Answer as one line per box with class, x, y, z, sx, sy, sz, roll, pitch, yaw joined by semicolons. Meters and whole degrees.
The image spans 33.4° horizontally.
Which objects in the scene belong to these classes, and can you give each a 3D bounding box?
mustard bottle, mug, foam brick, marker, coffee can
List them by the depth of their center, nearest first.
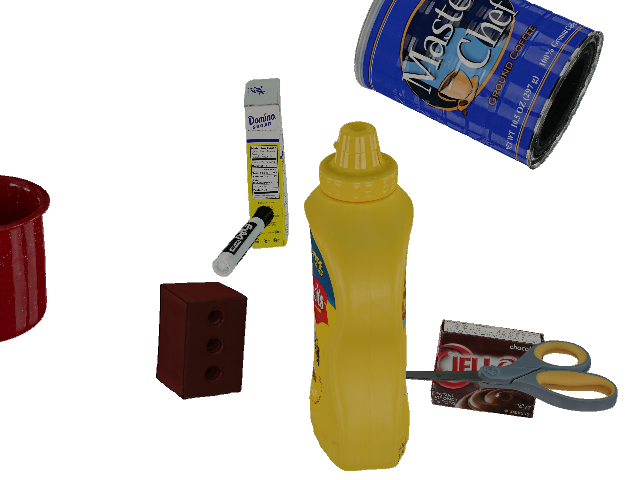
mustard bottle;0.021;0.026;0.588;0.058;0.192;0.096;-2;29;-3
mug;-0.225;0.015;0.665;0.117;0.081;0.093;-16;31;-36
coffee can;0.109;-0.126;0.744;0.140;0.103;0.102;29;10;18
foam brick;-0.092;0.075;0.822;0.052;0.078;0.051;-3;13;-31
marker;-0.071;-0.002;1.017;0.020;0.020;0.121;0;26;20

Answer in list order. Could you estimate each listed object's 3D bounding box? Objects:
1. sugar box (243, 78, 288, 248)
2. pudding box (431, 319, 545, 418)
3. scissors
sugar box;-0.063;-0.089;1.228;0.048;0.176;0.093;-4;26;0
pudding box;0.181;0.139;1.159;0.113;0.090;0.039;6;23;4
scissors;0.155;0.108;0.925;0.202;0.016;0.096;10;29;6
